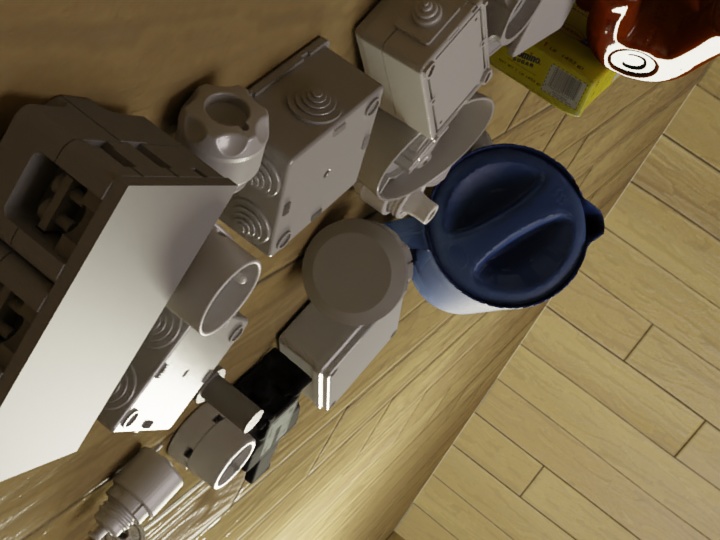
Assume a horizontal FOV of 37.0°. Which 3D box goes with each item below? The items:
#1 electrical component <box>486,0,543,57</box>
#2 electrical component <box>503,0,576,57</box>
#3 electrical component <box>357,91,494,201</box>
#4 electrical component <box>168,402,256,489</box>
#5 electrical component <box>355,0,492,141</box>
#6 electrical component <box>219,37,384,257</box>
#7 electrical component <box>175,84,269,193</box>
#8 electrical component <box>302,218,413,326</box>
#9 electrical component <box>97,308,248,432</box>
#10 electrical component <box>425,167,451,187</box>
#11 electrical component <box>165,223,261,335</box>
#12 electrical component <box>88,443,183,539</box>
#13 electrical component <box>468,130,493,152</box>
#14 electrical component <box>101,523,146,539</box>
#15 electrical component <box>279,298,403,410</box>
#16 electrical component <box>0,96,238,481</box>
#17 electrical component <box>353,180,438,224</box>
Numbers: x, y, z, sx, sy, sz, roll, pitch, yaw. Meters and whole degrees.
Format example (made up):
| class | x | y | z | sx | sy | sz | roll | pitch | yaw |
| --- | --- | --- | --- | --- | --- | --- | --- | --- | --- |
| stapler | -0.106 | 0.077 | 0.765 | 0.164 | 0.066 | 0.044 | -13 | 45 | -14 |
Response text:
| class | x | y | z | sx | sy | sz | roll | pitch | yaw |
| --- | --- | --- | --- | --- | --- | --- | --- | --- | --- |
| electrical component | 0.084 | -0.182 | 0.690 | 0.050 | 0.056 | 0.089 | -43 | 163 | -36 |
| electrical component | 0.127 | -0.212 | 0.773 | 0.100 | 0.048 | 0.099 | -38 | 160 | -47 |
| electrical component | 0.037 | -0.093 | 0.739 | 0.099 | 0.064 | 0.099 | -49 | 166 | -17 |
| electrical component | -0.116 | 0.139 | 0.849 | 0.055 | 0.047 | 0.055 | -49 | 166 | -17 |
| electrical component | 0.037 | -0.136 | 0.650 | 0.061 | 0.061 | 0.096 | -50 | 158 | -13 |
| electrical component | -0.036 | -0.066 | 0.596 | 0.100 | 0.048 | 0.099 | -44 | 164 | -34 |
| electrical component | -0.069 | -0.056 | 0.523 | 0.043 | 0.043 | 0.062 | -42 | 164 | -38 |
| electrical component | 0.000 | 0.000 | 0.820 | 0.080 | 0.080 | 0.051 | -56 | 171 | 12 |
| electrical component | -0.116 | 0.045 | 0.610 | 0.099 | 0.048 | 0.100 | -53 | 166 | 1 |
| electrical component | 0.055 | -0.098 | 0.827 | 0.045 | 0.045 | 0.055 | -38 | 161 | -47 |
| electrical component | -0.087 | -0.005 | 0.519 | 0.044 | 0.077 | 0.079 | -52 | 167 | -7 |
| electrical component | -0.162 | 0.162 | 0.769 | 0.078 | 0.040 | 0.040 | -47 | 165 | -25 |
| electrical component | 0.089 | -0.106 | 0.934 | 0.040 | 0.040 | 0.046 | -58 | 161 | 20 |
| electrical component | -0.187 | 0.223 | 0.841 | 0.044 | 0.044 | 0.065 | -41 | 157 | -41 |
| electrical component | -0.017 | 0.056 | 0.949 | 0.108 | 0.056 | 0.108 | -48 | 166 | -20 |
| electrical component | -0.130 | 0.009 | 0.444 | 0.150 | 0.062 | 0.089 | -57 | 166 | 15 |
| electrical component | 0.029 | -0.059 | 0.802 | 0.043 | 0.062 | 0.043 | -49 | 166 | -17 |
